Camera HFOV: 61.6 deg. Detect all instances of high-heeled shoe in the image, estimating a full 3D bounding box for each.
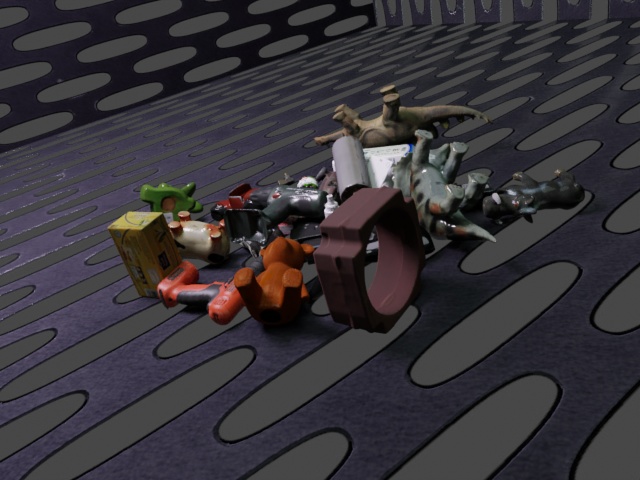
[{"bbox_3d":[0.099,0.050,1.000,0.145,0.086,0.249,37,72,11],"label":"high-heeled shoe"}]

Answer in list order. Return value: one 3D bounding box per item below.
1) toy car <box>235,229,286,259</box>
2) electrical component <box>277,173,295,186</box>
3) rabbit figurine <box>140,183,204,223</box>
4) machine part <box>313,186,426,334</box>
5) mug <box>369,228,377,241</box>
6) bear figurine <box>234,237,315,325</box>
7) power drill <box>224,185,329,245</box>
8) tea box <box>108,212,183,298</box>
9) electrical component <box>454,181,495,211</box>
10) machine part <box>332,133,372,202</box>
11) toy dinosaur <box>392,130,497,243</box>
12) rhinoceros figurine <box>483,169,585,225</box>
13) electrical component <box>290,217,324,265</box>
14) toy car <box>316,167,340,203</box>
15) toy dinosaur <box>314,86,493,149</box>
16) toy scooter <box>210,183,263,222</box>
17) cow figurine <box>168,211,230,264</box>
[{"bbox_3d":[-0.133,-0.003,1.178,0.073,0.056,0.202,-30,31,-17],"label":"toy car"},{"bbox_3d":[-0.077,-0.113,1.316,0.045,0.102,0.078,-30,54,-16],"label":"electrical component"},{"bbox_3d":[-0.396,-0.102,1.415,0.159,0.121,0.170,-19,14,-19],"label":"rabbit figurine"},{"bbox_3d":[0.085,0.030,0.865,0.087,0.201,0.201,7,34,37],"label":"machine part"},{"bbox_3d":[0.123,-0.045,1.130,0.110,0.080,0.107,14,47,23],"label":"mug"},{"bbox_3d":[-0.072,0.050,0.960,0.120,0.131,0.196,3,46,8],"label":"bear figurine"},{"bbox_3d":[-0.107,-0.059,1.130,0.232,0.085,0.207,5,19,32],"label":"power drill"},{"bbox_3d":[-0.342,0.031,1.083,0.098,0.169,0.068,4,32,26],"label":"tea box"},{"bbox_3d":[0.351,-0.097,1.147,0.119,0.047,0.075,-8,29,13],"label":"electrical component"},{"bbox_3d":[0.075,-0.162,1.263,0.079,0.079,0.243,-12,51,3],"label":"machine part"},{"bbox_3d":[0.238,-0.080,1.077,0.131,0.192,0.405,5,43,-8],"label":"toy dinosaur"},{"bbox_3d":[0.420,-0.079,1.069,0.190,0.073,0.112,-8,39,7],"label":"rhinoceros figurine"},{"bbox_3d":[-0.002,-0.003,1.119,0.115,0.058,0.134,-13,27,4],"label":"electrical component"},{"bbox_3d":[0.022,-0.110,1.265,0.053,0.089,0.202,-48,10,30],"label":"toy car"},{"bbox_3d":[0.198,-0.297,1.407,0.472,0.198,0.105,-10,36,28],"label":"toy dinosaur"},{"bbox_3d":[-0.177,-0.099,1.351,0.184,0.075,0.135,-2,31,29],"label":"toy scooter"},{"bbox_3d":[-0.291,0.008,1.180,0.195,0.127,0.085,9,33,11],"label":"cow figurine"}]
